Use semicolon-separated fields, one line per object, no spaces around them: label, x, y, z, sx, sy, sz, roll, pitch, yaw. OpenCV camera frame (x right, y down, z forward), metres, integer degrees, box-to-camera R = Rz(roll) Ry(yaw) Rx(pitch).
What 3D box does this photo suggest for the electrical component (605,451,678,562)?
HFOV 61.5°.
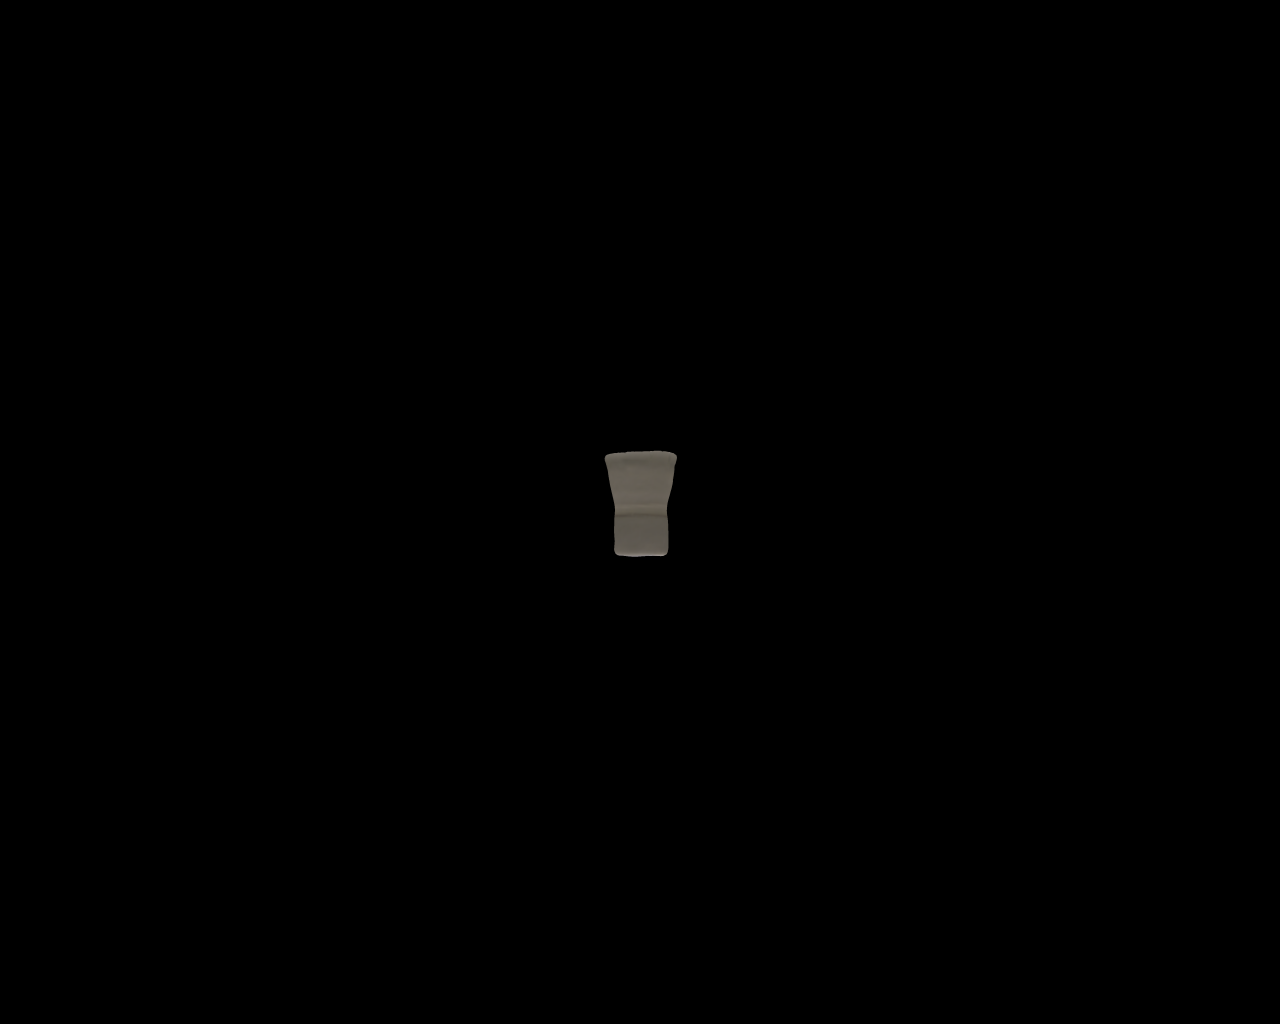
electrical component;0.001;-0.003;0.650;0.044;0.065;0.044;0;-2;0
